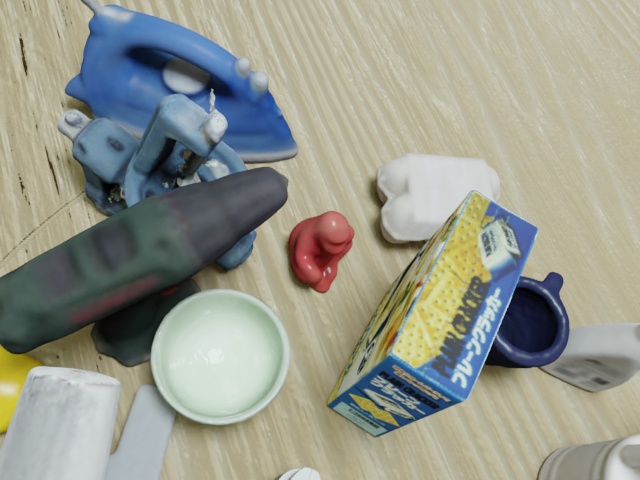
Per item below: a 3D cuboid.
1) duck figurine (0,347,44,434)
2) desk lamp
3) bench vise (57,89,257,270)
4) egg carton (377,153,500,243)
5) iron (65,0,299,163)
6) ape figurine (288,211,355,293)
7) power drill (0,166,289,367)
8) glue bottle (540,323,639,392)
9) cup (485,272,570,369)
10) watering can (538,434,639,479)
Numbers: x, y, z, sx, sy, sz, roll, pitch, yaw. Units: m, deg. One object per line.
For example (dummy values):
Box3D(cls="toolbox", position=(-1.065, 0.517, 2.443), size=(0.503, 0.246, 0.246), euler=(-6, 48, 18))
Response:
Box3D(cls="duck figurine", position=(-0.283, 0.120, 0.475), size=(0.104, 0.086, 0.077), euler=(6, 64, -9))
Box3D(cls="desk lamp", position=(-0.178, 0.180, 0.399), size=(0.118, 0.213, 0.203), euler=(12, 63, -6))
Box3D(cls="bench vise", position=(-0.151, -0.062, 0.514), size=(0.207, 0.219, 0.121), euler=(14, 63, -5))
Box3D(cls="egg carton", position=(0.138, -0.043, 0.653), size=(0.150, 0.069, 0.107), euler=(2, 65, -12))
Box3D(cls="iron", position=(-0.136, -0.173, 0.613), size=(0.258, 0.141, 0.119), euler=(18, 63, -4))
Box3D(cls="ape figurine", position=(0.005, 0.002, 0.591), size=(0.078, 0.092, 0.076), euler=(-26, 73, -22))
Box3D(cls="power drill", position=(-0.140, 0.032, 0.479), size=(0.230, 0.208, 0.075), euler=(-25, 73, -22))
Box3D(cls="glue bottle", position=(0.290, 0.106, 0.560), size=(0.078, 0.173, 0.037), euler=(26, 63, 1))
Box3D(cls="cup", position=(0.199, 0.085, 0.593), size=(0.091, 0.095, 0.118), euler=(42, 64, 9))
Box3D(cls="watering can", position=(0.286, 0.215, 0.496), size=(0.101, 0.194, 0.173), euler=(32, 63, 4))
